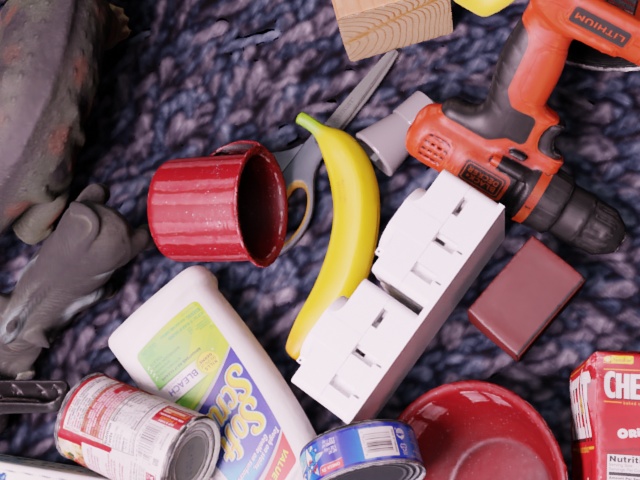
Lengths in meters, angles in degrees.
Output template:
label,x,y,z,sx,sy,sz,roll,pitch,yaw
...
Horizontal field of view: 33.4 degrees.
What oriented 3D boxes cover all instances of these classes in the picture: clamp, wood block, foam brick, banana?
label,x,y,z,sx,sy,sz,roll,pitch,yaw
clamp,-0.259,0.120,0.823,0.120,0.172,0.039,37,49,1
wood block,0.037,-0.266,0.873,0.091,0.090,0.206,-15,76,6
foam brick,0.155,0.046,0.805,0.051,0.053,0.078,40,86,15
banana,0.013,-0.002,0.846,0.070,0.037,0.198,1,84,14

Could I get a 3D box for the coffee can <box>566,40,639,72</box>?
label,x,y,z,sx,sy,sz,roll,pitch,yaw
coffee can,0.227,-0.214,0.821,0.103,0.102,0.140,9,80,12

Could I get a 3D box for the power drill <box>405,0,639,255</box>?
label,x,y,z,sx,sy,sz,roll,pitch,yaw
power drill,0.176,-0.091,0.774,0.184,0.057,0.188,29,125,0

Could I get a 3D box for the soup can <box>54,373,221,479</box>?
label,x,y,z,sx,sy,sz,roll,pitch,yaw
soup can,-0.132,0.144,0.775,0.102,0.068,0.068,16,81,27

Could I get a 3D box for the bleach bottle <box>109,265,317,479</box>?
label,x,y,z,sx,sy,sz,roll,pitch,yaw
bleach bottle,-0.049,0.144,0.817,0.102,0.068,0.251,-41,77,0

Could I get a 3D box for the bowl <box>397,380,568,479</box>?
label,x,y,z,sx,sy,sz,roll,pitch,yaw
bowl,0.115,0.184,0.762,0.162,0.055,0.162,-14,67,37

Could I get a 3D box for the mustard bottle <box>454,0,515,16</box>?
label,x,y,z,sx,sy,sz,roll,pitch,yaw
mustard bottle,0.150,-0.262,0.834,0.058,0.096,0.191,26,44,-8

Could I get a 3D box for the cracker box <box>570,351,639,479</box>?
label,x,y,z,sx,sy,sz,roll,pitch,yaw
cracker box,0.202,0.187,0.709,0.072,0.164,0.213,2,79,8

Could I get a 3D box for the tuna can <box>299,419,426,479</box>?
label,x,y,z,sx,sy,sz,roll,pitch,yaw
tuna can,0.029,0.158,0.749,0.086,0.086,0.034,-17,60,6

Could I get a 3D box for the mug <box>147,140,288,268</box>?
label,x,y,z,sx,sy,sz,roll,pitch,yaw
mug,-0.077,-0.034,0.834,0.082,0.093,0.117,-2,52,23

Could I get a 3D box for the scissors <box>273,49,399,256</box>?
label,x,y,z,sx,sy,sz,roll,pitch,yaw
scissors,-0.018,-0.083,0.882,0.096,0.016,0.201,23,83,14
